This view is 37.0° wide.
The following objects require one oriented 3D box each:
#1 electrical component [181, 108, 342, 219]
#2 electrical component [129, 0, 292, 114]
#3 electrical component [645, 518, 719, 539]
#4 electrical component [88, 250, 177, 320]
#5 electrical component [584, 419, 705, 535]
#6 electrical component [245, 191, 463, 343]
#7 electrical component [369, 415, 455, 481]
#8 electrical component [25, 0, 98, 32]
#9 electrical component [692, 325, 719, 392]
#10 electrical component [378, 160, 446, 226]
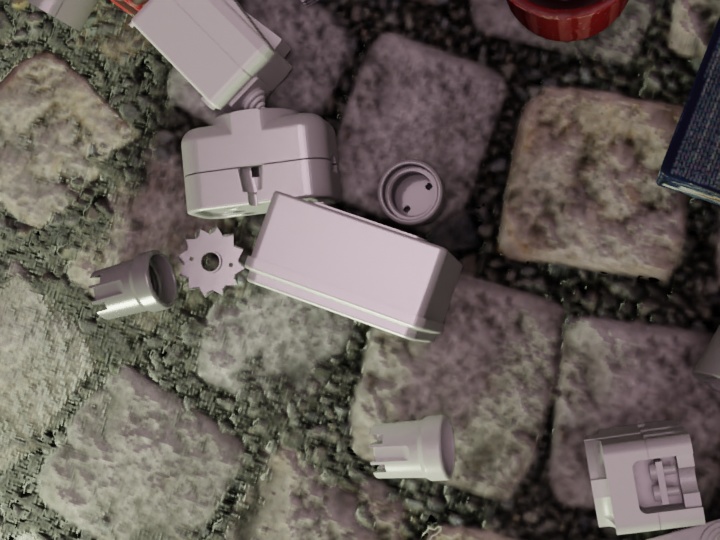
[{"bbox_3d":[-0.063,-0.069,0.691,0.095,0.054,0.059,-6,86,11],"label":"electrical component"},{"bbox_3d":[-0.088,-0.143,0.694,0.061,0.062,0.096,-45,80,6],"label":"electrical component"},{"bbox_3d":[0.193,0.181,0.609,0.100,0.099,0.048,-19,53,10],"label":"electrical component"},{"bbox_3d":[-0.151,0.011,0.713,0.046,0.040,0.040,-15,85,17],"label":"electrical component"},{"bbox_3d":[0.161,0.118,0.620,0.056,0.089,0.050,-10,86,11],"label":"electrical component"},{"bbox_3d":[0.000,0.000,0.648,0.109,0.109,0.056,19,89,11],"label":"electrical component"},{"bbox_3d":[0.033,0.112,0.672,0.046,0.040,0.040,-6,87,17],"label":"electrical component"},{"bbox_3d":[-0.189,-0.207,0.727,0.043,0.043,0.081,31,94,11],"label":"electrical component"},{"bbox_3d":[0.249,0.052,0.599,0.108,0.108,0.060,24,86,11],"label":"electrical component"},{"bbox_3d":[0.035,-0.046,0.674,0.040,0.046,0.040,0,88,11],"label":"electrical component"}]
